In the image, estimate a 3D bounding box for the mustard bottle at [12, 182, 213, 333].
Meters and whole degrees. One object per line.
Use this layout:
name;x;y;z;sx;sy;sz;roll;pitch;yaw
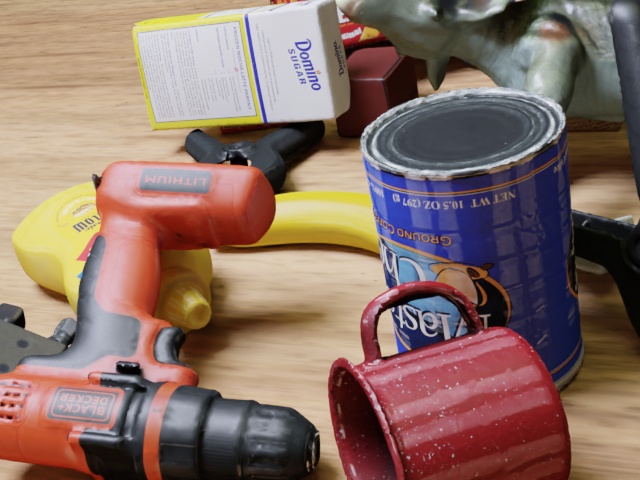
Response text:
mustard bottle;-0.126;0.017;0.707;0.096;0.058;0.192;-28;32;-26

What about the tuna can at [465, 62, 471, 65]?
tuna can;0.160;-0.198;0.976;0.086;0.033;0.086;-37;14;11

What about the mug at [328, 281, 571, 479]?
mug;0.054;0.075;0.477;0.081;0.117;0.093;-15;-2;-15

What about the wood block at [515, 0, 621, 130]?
wood block;0.217;-0.175;0.888;0.090;0.091;0.205;2;31;24

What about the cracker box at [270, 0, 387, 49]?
cracker box;0.046;-0.230;1.024;0.164;0.072;0.214;-15;13;-6

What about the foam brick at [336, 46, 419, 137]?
foam brick;0.047;-0.126;0.907;0.051;0.053;0.078;2;30;23

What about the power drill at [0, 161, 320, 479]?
power drill;-0.078;0.043;0.582;0.184;0.057;0.187;4;53;11

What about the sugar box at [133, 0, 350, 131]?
sugar box;-0.065;-0.143;0.880;0.176;0.093;0.048;0;21;24

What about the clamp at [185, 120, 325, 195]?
clamp;-0.071;-0.060;0.847;0.120;0.039;0.171;-9;21;20

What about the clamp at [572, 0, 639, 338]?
clamp;0.177;-0.010;0.545;0.036;0.165;0.210;-13;50;-31

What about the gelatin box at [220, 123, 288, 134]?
gelatin box;-0.051;-0.137;0.941;0.089;0.073;0.030;-6;29;9

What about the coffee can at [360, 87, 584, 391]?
coffee can;0.082;0.004;0.561;0.103;0.140;0.103;-9;28;5

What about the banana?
banana;0.009;-0.007;0.719;0.198;0.037;0.069;12;36;37
